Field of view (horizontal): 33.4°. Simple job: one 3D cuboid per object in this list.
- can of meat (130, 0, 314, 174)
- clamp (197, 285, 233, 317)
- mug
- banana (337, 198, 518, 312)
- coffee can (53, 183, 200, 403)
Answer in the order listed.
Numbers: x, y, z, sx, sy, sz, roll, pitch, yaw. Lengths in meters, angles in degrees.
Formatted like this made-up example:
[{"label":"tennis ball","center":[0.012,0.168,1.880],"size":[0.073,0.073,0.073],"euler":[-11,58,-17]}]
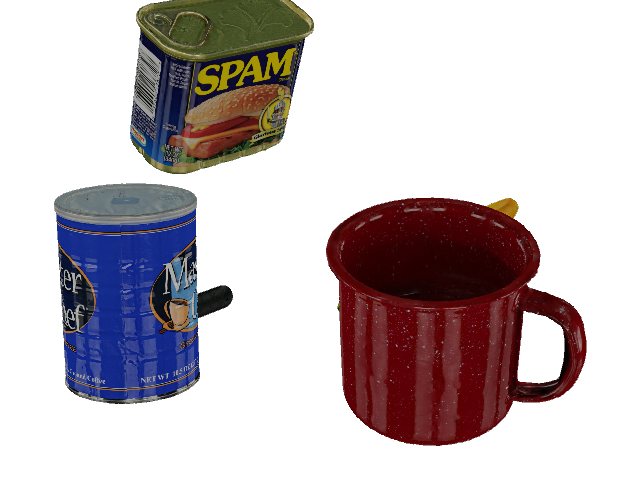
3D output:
[{"label":"can of meat","center":[-0.061,-0.094,0.627],"size":[0.101,0.084,0.057],"euler":[-20,50,-36]},{"label":"clamp","center":[-0.177,0.087,1.167],"size":[0.120,0.039,0.171],"euler":[-6,24,31]},{"label":"mug","center":[0.061,0.040,0.480],"size":[0.117,0.081,0.093],"euler":[11,33,21]},{"label":"banana","center":[0.106,0.023,1.037],"size":[0.198,0.037,0.069],"euler":[-33,0,0]},{"label":"coffee can","center":[-0.142,0.036,0.794],"size":[0.103,0.140,0.103],"euler":[1,15,0]}]
